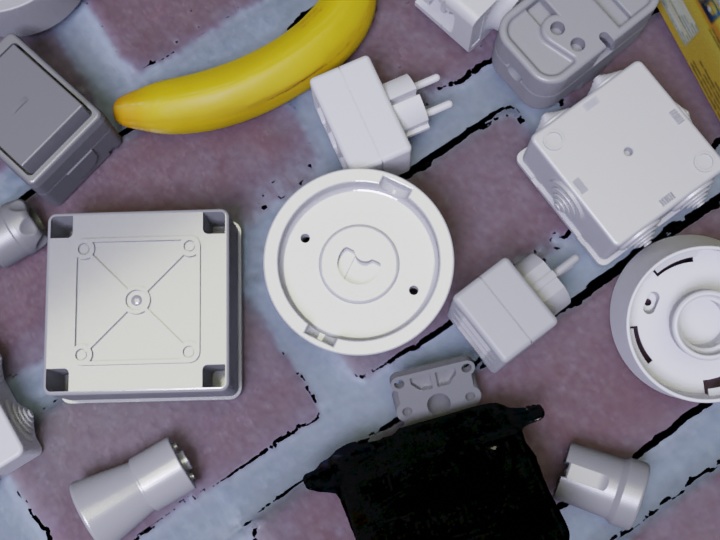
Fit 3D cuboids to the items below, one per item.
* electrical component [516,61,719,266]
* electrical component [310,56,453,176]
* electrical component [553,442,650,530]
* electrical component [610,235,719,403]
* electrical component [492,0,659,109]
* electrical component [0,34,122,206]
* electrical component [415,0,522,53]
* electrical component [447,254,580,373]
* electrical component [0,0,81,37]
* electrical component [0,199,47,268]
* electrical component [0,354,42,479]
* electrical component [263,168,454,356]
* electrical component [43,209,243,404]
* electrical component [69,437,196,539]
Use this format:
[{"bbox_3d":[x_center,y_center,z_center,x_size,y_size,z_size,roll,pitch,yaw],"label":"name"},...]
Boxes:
[{"bbox_3d":[0.157,-0.065,0.650,0.100,0.048,0.099,-36,81,-5],"label":"electrical component"},{"bbox_3d":[0.018,-0.096,0.659,0.077,0.047,0.065,-24,80,-3],"label":"electrical component"},{"bbox_3d":[0.139,0.123,0.620,0.046,0.040,0.040,18,80,11],"label":"electrical component"},{"bbox_3d":[0.200,0.029,0.635,0.099,0.064,0.099,0,92,6],"label":"electrical component"},{"bbox_3d":[0.130,-0.147,0.660,0.095,0.059,0.053,-38,81,-6],"label":"electrical component"},{"bbox_3d":[-0.205,-0.096,0.658,0.096,0.061,0.061,42,83,8],"label":"electrical component"},{"bbox_3d":[0.086,-0.187,0.674,0.056,0.050,0.089,43,83,9],"label":"electrical component"},{"bbox_3d":[0.096,0.016,0.627,0.077,0.065,0.047,-37,81,-5],"label":"electrical component"},{"bbox_3d":[-0.222,-0.200,0.678,0.108,0.060,0.108,0,79,1],"label":"electrical component"},{"bbox_3d":[-0.224,-0.016,0.657,0.061,0.035,0.035,-31,80,-1],"label":"electrical component"},{"bbox_3d":[-0.247,0.092,0.629,0.100,0.048,0.099,-31,80,-4],"label":"electrical component"},{"bbox_3d":[0.000,0.000,0.635,0.108,0.060,0.108,0,79,2],"label":"electrical component"},{"bbox_3d":[-0.126,0.022,0.636,0.109,0.056,0.108,-2,79,1],"label":"electrical component"},{"bbox_3d":[-0.129,0.127,0.625,0.065,0.044,0.044,-30,80,-9],"label":"electrical component"}]
